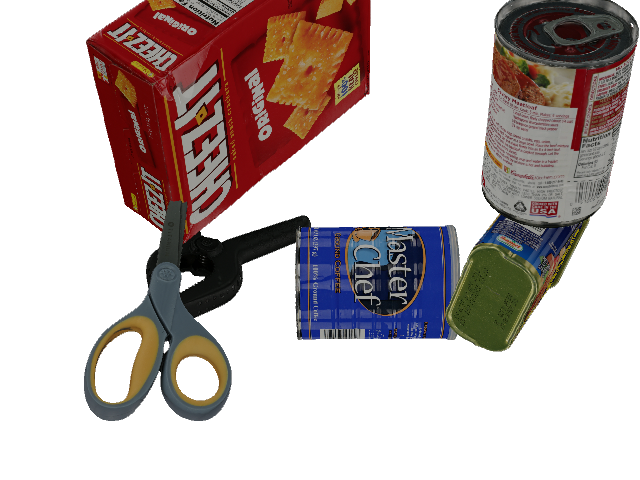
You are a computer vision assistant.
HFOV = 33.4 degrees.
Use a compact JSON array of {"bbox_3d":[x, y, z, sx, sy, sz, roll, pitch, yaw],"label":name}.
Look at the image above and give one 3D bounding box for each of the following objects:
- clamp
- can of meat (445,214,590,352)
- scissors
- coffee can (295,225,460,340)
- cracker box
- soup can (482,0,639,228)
[{"bbox_3d":[-0.122,0.010,1.069,0.165,0.036,0.209,19,39,15],"label":"clamp"},{"bbox_3d":[0.136,0.018,0.745,0.057,0.102,0.083,31,50,15],"label":"can of meat"},{"bbox_3d":[-0.084,0.037,0.684,0.096,0.201,0.016,21,-42,2],"label":"scissors"},{"bbox_3d":[0.049,0.038,0.953,0.140,0.103,0.103,0,0,1],"label":"coffee can"},{"bbox_3d":[-0.053,-0.122,0.767,0.072,0.164,0.213,34,60,25],"label":"cracker box"},{"bbox_3d":[0.119,-0.065,0.541,0.068,0.102,0.068,-1,42,1],"label":"soup can"}]
